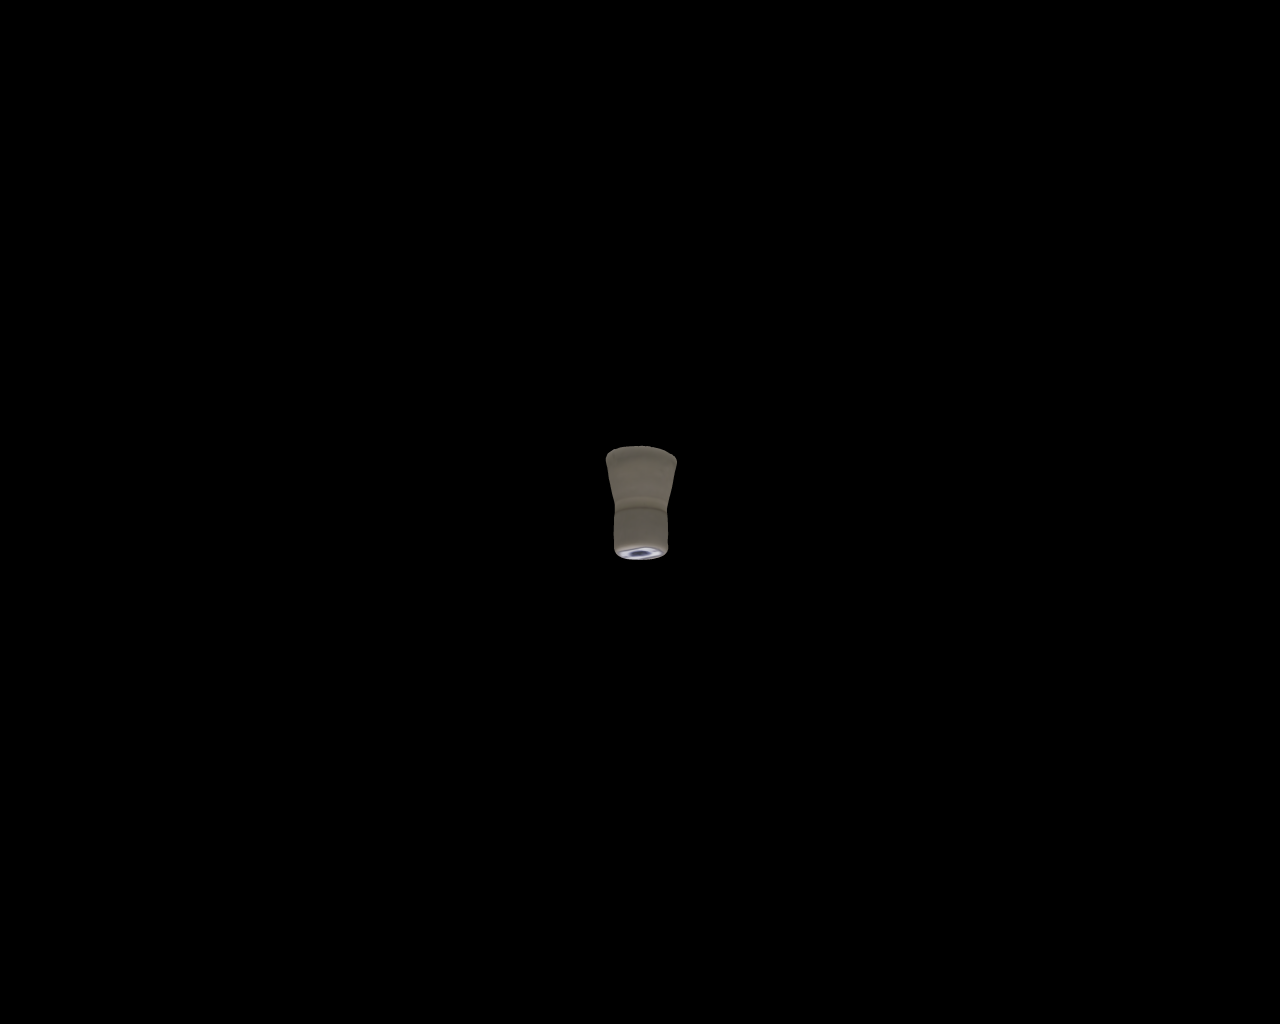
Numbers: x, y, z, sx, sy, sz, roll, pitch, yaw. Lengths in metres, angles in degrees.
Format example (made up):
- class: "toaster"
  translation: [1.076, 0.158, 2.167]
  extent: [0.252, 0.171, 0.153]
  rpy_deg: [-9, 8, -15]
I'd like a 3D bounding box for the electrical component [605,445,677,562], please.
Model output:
- class: "electrical component"
  translation: [0.001, -0.003, 0.650]
  extent: [0.044, 0.065, 0.044]
  rpy_deg: [0, -19, 0]
